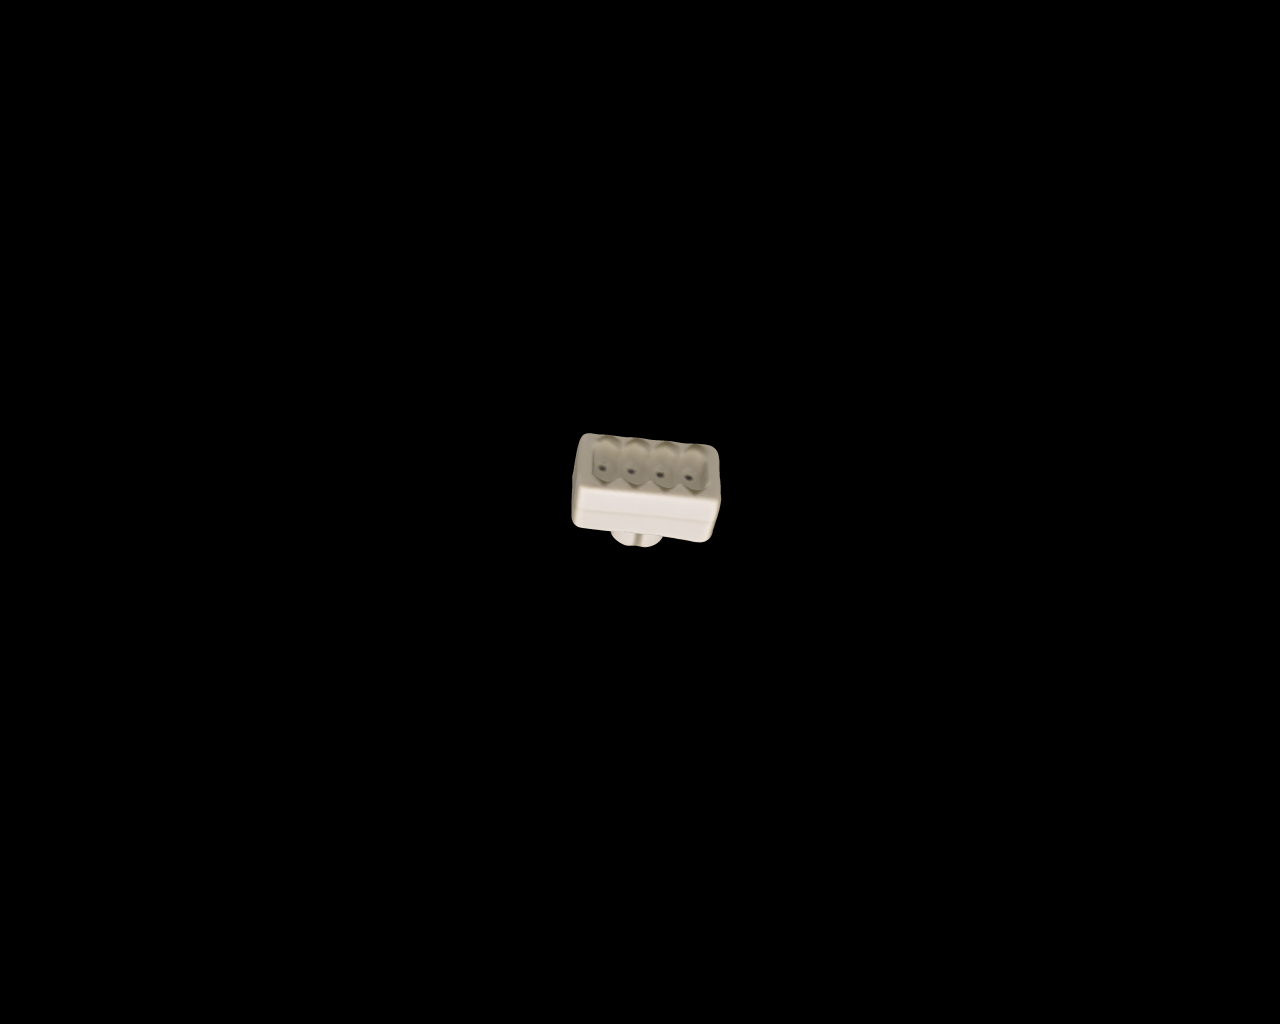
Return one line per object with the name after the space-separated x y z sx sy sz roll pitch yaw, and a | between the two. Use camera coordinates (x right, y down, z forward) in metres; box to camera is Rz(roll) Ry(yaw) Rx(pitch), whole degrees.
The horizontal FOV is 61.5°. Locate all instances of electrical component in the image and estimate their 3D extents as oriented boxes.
0.001 -0.003 0.650 0.083 0.047 0.075 6 -43 -7 | electrical component
